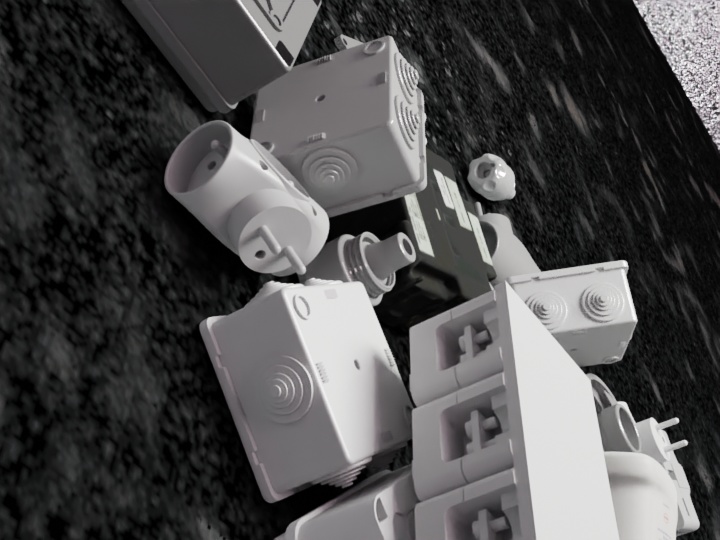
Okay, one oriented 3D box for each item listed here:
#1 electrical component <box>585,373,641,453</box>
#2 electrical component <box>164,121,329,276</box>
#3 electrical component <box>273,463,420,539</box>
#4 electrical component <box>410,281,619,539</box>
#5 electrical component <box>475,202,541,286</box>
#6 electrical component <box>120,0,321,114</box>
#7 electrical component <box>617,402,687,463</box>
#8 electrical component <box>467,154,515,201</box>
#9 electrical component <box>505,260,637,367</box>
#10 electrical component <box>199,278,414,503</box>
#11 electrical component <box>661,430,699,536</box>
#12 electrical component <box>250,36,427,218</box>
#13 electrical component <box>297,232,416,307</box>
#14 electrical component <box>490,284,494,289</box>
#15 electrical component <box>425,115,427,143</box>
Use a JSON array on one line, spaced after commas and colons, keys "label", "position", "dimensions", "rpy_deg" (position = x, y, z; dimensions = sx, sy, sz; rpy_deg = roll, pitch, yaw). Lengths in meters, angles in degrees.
[{"label": "electrical component", "position": [0.177, 0.130, 0.816], "dimensions": [0.108, 0.060, 0.108], "rpy_deg": [45, 30, -36]}, {"label": "electrical component", "position": [-0.047, -0.025, 0.519], "dimensions": [0.077, 0.044, 0.079], "rpy_deg": [41, 8, -41]}, {"label": "electrical component", "position": [0.017, 0.135, 0.495], "dimensions": [0.113, 0.057, 0.078], "rpy_deg": [-9, 74, -65]}, {"label": "electrical component", "position": [0.067, 0.095, 0.483], "dimensions": [0.089, 0.062, 0.150], "rpy_deg": [46, 30, -35]}, {"label": "electrical component", "position": [0.102, -0.016, 0.829], "dimensions": [0.077, 0.043, 0.079], "rpy_deg": [36, 36, -46]}, {"label": "electrical component", "position": [-0.079, -0.159, 0.590], "dimensions": [0.108, 0.056, 0.108], "rpy_deg": [52, 27, -24]}, {"label": "electrical component", "position": [0.226, 0.144, 0.877], "dimensions": [0.044, 0.079, 0.077], "rpy_deg": [22, 47, -57]}, {"label": "electrical component", "position": [0.119, -0.076, 0.933], "dimensions": [0.061, 0.035, 0.035], "rpy_deg": [28, 42, -57]}, {"label": "electrical component", "position": [0.153, 0.038, 0.794], "dimensions": [0.099, 0.100, 0.048], "rpy_deg": [80, 2, -65]}, {"label": "electrical component", "position": [-0.020, 0.053, 0.511], "dimensions": [0.100, 0.048, 0.099], "rpy_deg": [-4, 70, -64]}, {"label": "electrical component", "position": [0.247, 0.183, 0.916], "dimensions": [0.056, 0.050, 0.089], "rpy_deg": [23, 47, -56]}, {"label": "electrical component", "position": [-0.013, -0.078, 0.595], "dimensions": [0.099, 0.100, 0.048], "rpy_deg": [-88, 157, -46]}, {"label": "electrical component", "position": [0.000, 0.000, 0.586], "dimensions": [0.043, 0.062, 0.043], "rpy_deg": [45, 30, -36]}, {"label": "electrical component", "position": [0.077, 0.017, 0.757], "dimensions": [0.061, 0.035, 0.035], "rpy_deg": [54, 26, -16]}, {"label": "electrical component", "position": [0.027, -0.113, 0.775], "dimensions": [0.062, 0.048, 0.048], "rpy_deg": [56, 25, -32]}]
